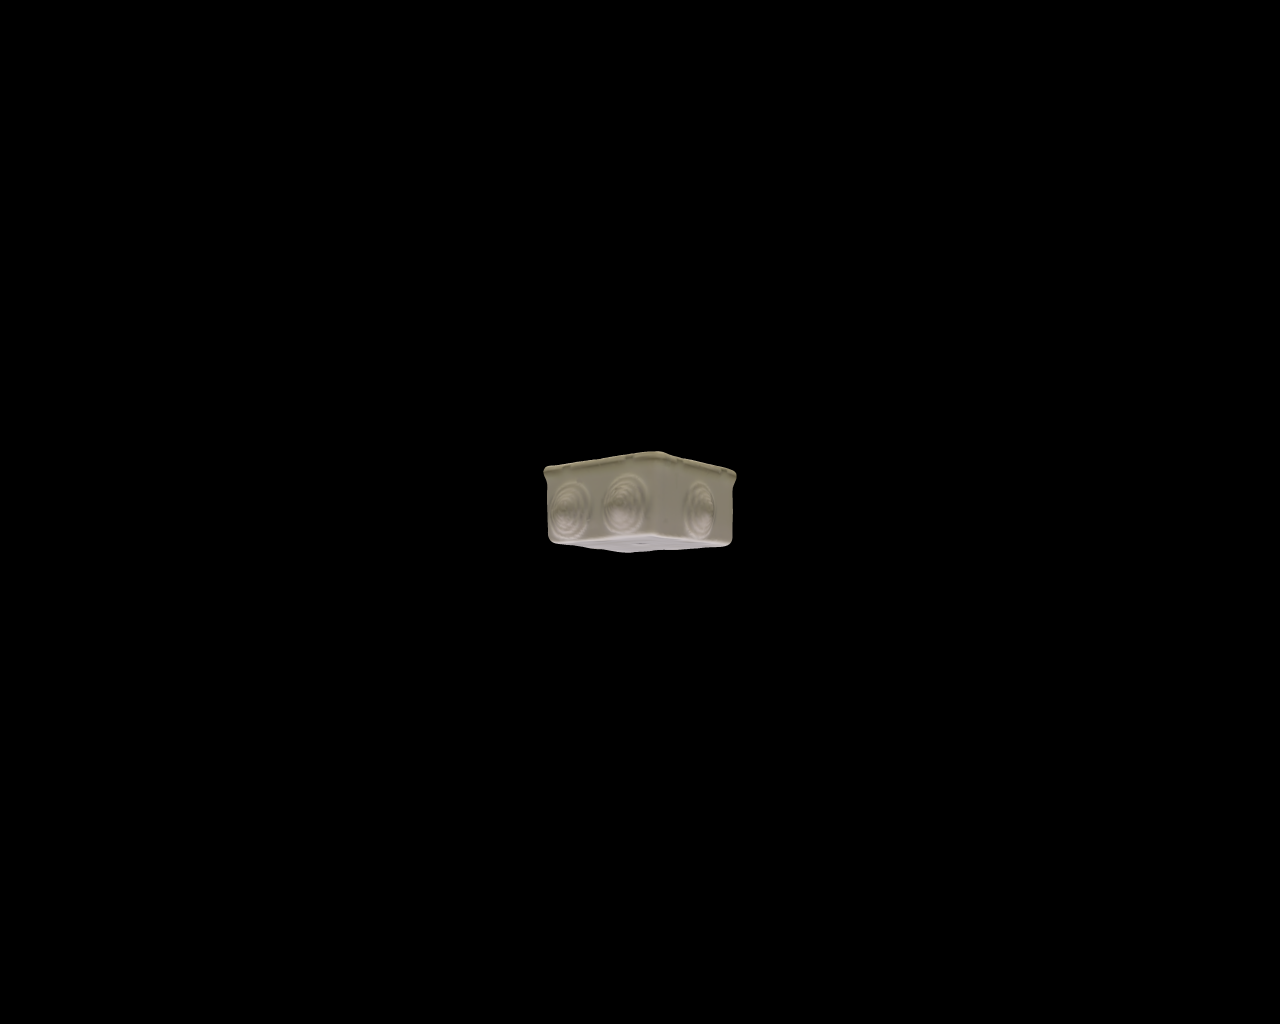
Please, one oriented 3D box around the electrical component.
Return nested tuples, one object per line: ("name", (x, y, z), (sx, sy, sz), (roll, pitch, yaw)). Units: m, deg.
("electrical component", (0.001, -0.003, 0.650), (0.099, 0.048, 0.100), (-5, -9, 36))
